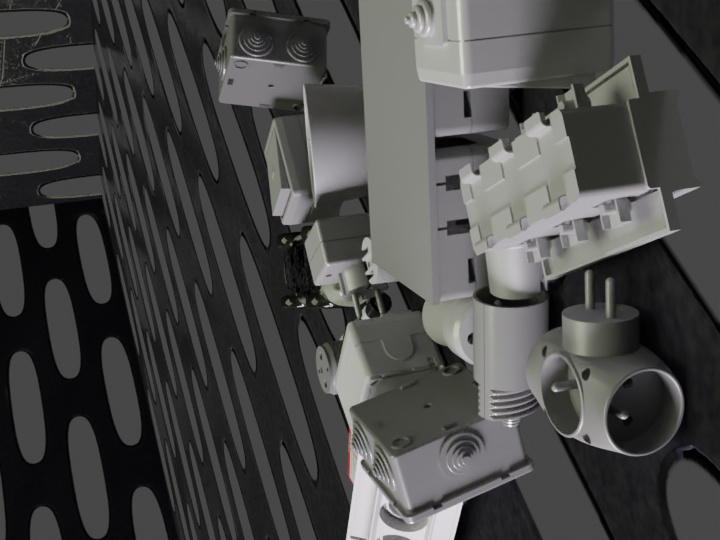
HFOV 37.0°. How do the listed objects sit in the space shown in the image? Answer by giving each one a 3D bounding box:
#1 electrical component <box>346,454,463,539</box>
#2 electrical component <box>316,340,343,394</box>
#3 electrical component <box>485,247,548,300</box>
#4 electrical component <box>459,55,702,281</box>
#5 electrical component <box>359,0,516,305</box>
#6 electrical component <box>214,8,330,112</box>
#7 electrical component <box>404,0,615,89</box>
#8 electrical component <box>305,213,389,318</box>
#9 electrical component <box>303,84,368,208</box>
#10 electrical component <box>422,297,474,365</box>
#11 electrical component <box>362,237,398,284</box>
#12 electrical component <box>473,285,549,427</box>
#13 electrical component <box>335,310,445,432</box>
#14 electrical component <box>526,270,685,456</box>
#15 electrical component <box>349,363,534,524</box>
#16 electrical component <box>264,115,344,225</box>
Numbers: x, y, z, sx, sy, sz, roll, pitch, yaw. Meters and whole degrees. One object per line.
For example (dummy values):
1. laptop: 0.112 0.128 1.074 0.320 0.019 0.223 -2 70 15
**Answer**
1. electrical component: 0.036 0.157 0.787 0.063 0.079 0.121 -73 -7 -49
2. electrical component: -0.005 0.079 0.906 0.045 0.055 0.045 172 90 -72
3. electrical component: 0.088 -0.011 0.603 0.040 0.040 0.046 -137 36 -63
4. electrical component: 0.098 -0.042 0.515 0.121 0.063 0.078 146 114 -71
5. electrical component: 0.049 -0.086 0.653 0.105 0.060 0.186 -143 47 -66
6. electrical component: -0.078 -0.182 0.947 0.099 0.100 0.048 127 145 -66
7. electrical component: 0.067 -0.116 0.520 0.062 0.096 0.061 -145 47 -67
8. electrical component: 0.000 0.000 0.837 0.047 0.066 0.076 123 135 -65
9. electrical component: -0.022 -0.101 0.862 0.099 0.064 0.099 172 90 -73
10. electrical component: 0.069 0.033 0.669 0.055 0.045 0.045 -149 53 -68
11. electrical component: 0.029 -0.010 0.775 0.040 0.046 0.040 172 90 -73
12. electrical component: 0.087 0.052 0.623 0.043 0.043 0.081 -139 44 -64
13. electrical component: 0.019 0.080 0.821 0.096 0.062 0.061 103 153 -49
14. electrical component: 0.117 0.040 0.524 0.077 0.044 0.079 -149 53 -68
15. electrical component: 0.048 0.106 0.683 0.100 0.100 0.048 -144 36 -66
16. electrical component: -0.054 -0.096 0.969 0.061 0.061 0.096 117 141 -62
